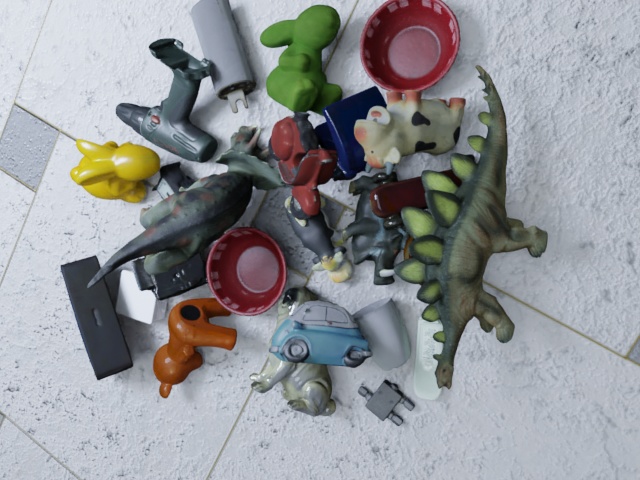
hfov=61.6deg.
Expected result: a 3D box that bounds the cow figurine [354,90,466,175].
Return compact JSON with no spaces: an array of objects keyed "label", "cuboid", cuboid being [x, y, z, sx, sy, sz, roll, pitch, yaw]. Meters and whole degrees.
[{"label":"cow figurine","cuboid":[0.135,-0.165,0.832,0.086,0.195,0.127,13,105,55]}]

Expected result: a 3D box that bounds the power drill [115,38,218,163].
[{"label":"power drill","cuboid":[-0.285,-0.258,0.991,0.232,0.086,0.207,34,127,11]}]

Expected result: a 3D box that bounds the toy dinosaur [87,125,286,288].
[{"label":"toy dinosaur","cuboid":[-0.187,-0.052,0.885,0.192,0.405,0.131,-28,109,37]}]

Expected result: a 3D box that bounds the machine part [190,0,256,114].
[{"label":"machine part","cuboid":[-0.177,-0.350,0.986,0.079,0.079,0.243,-19,84,19]}]

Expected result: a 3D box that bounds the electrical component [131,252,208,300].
[{"label":"electrical component","cuboid":[-0.281,0.050,1.013,0.134,0.058,0.115,-19,83,-14]}]

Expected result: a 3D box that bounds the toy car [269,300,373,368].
[{"label":"toy car","cuboid":[0.002,0.146,0.847,0.162,0.109,0.103,3,79,0]}]

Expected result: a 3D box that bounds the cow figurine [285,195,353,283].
[{"label":"cow figurine","cuboid":[0.000,-0.003,0.922,0.068,0.098,0.167,-33,79,13]}]

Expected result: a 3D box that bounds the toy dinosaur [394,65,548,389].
[{"label":"toy dinosaur","cuboid":[0.224,-0.016,0.792,0.198,0.105,0.471,18,83,-13]}]

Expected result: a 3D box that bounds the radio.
[{"label":"radio","cuboid":[-0.440,0.155,1.060,0.073,0.131,0.229,-17,83,-25]}]

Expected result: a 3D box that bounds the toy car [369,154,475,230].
[{"label":"toy car","cuboid":[0.175,-0.077,0.857,0.202,0.053,0.089,-15,87,-12]}]

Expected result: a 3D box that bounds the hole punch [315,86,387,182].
[{"label":"hole punch","cuboid":[0.064,-0.175,0.876,0.142,0.092,0.116,-28,77,-22]}]

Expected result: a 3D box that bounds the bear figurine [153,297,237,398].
[{"label":"bear figurine","cuboid":[-0.242,0.205,1.015,0.132,0.120,0.195,5,127,-21]}]

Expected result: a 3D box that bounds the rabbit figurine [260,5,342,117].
[{"label":"rabbit figurine","cuboid":[-0.021,-0.315,0.914,0.159,0.121,0.170,42,120,35]}]

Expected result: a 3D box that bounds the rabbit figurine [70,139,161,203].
[{"label":"rabbit figurine","cuboid":[-0.378,-0.143,1.006,0.173,0.162,0.122,-4,82,37]}]

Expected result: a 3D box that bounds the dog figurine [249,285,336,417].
[{"label":"dog figurine","cuboid":[-0.019,0.193,0.943,0.172,0.121,0.190,30,82,-17]}]

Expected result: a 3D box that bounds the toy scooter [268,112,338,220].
[{"label":"toy scooter","cuboid":[-0.023,-0.133,0.849,0.135,0.075,0.184,-48,53,57]}]

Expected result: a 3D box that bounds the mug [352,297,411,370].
[{"label":"mug","cuboid":[0.097,0.166,0.904,0.109,0.081,0.107,-30,88,23]}]

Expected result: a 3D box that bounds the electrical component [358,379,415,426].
[{"label":"electrical component","cuboid":[0.113,0.275,0.929,0.094,0.021,0.063,36,102,16]}]

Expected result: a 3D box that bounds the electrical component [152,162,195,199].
[{"label":"electrical component","cuboid":[-0.264,-0.082,1.024,0.119,0.048,0.074,48,132,14]}]

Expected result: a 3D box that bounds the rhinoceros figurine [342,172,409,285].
[{"label":"rhinoceros figurine","cuboid":[0.096,-0.019,0.906,0.112,0.073,0.190,1,90,8]}]
